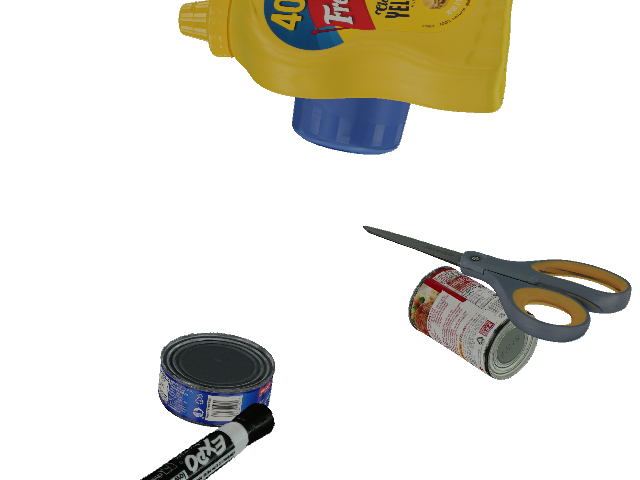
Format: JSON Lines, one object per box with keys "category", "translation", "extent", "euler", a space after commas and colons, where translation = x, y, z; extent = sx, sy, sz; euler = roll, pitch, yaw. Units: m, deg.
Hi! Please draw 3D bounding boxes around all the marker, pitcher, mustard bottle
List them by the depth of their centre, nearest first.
{"category": "marker", "translation": [-0.061, 0.111, 0.540], "extent": [0.020, 0.020, 0.120], "euler": [0, 15, 32]}
{"category": "mustard bottle", "translation": [0.012, -0.122, 0.616], "extent": [0.192, 0.096, 0.058], "euler": [5, -38, 10]}
{"category": "pitcher", "translation": [0.052, -0.206, 0.999], "extent": [0.145, 0.243, 0.149], "euler": [11, 17, 2]}

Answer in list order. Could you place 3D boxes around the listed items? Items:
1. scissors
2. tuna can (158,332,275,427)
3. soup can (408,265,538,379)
{"category": "scissors", "translation": [0.109, 0.028, 0.737], "extent": [0.202, 0.016, 0.096], "euler": [10, 31, 20]}
{"category": "tuna can", "translation": [-0.078, 0.104, 0.799], "extent": [0.086, 0.034, 0.086], "euler": [7, 22, -3]}
{"category": "soup can", "translation": [0.139, 0.074, 0.970], "extent": [0.068, 0.068, 0.102], "euler": [0, 22, -41]}
